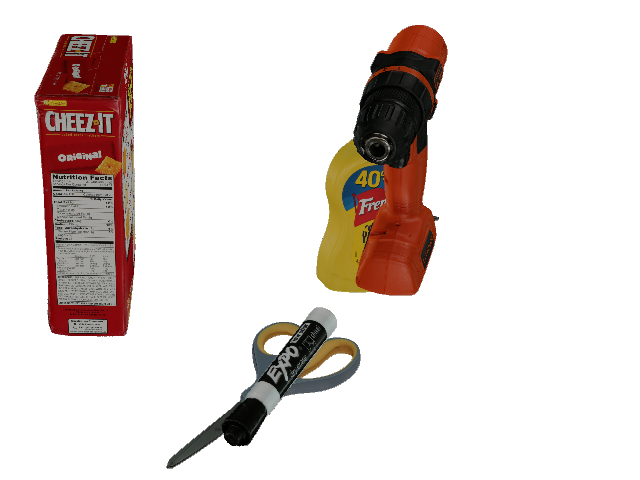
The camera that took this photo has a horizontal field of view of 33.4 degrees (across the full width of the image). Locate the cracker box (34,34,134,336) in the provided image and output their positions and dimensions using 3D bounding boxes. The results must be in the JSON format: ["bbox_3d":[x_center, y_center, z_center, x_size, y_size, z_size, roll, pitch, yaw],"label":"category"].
[{"bbox_3d":[-0.196,-0.050,0.909,0.072,0.214,0.164,0,27,-7],"label":"cracker box"}]

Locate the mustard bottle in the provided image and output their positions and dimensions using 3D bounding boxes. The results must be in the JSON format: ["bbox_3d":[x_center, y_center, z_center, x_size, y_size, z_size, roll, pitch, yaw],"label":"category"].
[{"bbox_3d":[0.052,-0.045,1.076,0.096,0.192,0.058,-2,21,-20],"label":"mustard bottle"}]

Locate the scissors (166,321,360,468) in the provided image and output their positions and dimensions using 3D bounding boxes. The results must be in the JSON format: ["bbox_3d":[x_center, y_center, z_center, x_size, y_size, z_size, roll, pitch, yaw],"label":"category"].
[{"bbox_3d":[-0.057,0.111,0.827,0.201,0.016,0.096,-20,36,-35],"label":"scissors"}]

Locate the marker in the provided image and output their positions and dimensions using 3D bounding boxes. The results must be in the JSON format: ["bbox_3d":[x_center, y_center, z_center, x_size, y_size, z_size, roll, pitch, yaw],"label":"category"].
[{"bbox_3d":[-0.023,0.078,0.622,0.020,0.020,0.121,0,29,29],"label":"marker"}]

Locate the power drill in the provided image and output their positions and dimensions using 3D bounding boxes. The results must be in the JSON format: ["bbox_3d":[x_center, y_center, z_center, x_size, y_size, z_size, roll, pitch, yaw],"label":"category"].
[{"bbox_3d":[0.060,-0.053,0.824,0.057,0.188,0.184,10,35,12],"label":"power drill"}]
